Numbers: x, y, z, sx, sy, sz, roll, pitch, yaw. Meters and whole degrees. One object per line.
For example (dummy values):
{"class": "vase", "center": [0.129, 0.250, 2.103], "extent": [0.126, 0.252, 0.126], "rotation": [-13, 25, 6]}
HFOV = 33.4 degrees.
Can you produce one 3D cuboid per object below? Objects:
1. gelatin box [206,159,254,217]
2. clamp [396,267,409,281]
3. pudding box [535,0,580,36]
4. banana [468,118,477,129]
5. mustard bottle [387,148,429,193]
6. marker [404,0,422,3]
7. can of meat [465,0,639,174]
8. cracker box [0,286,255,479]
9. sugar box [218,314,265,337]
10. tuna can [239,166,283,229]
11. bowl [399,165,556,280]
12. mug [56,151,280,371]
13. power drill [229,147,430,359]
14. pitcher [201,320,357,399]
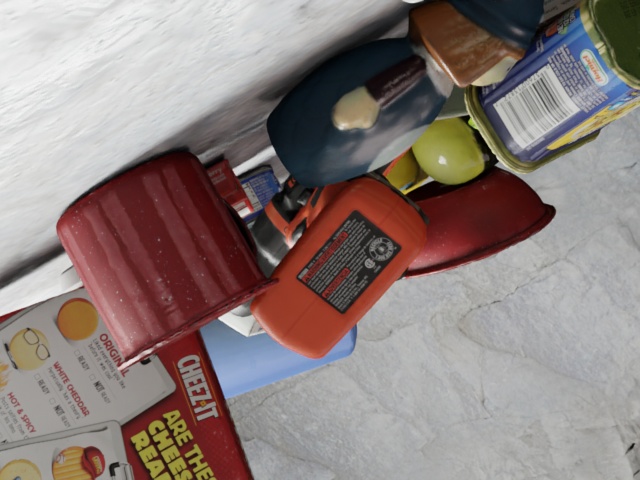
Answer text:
{"class": "gelatin box", "center": [-0.081, -0.017, 0.658], "extent": [0.073, 0.030, 0.089], "rotation": [-28, 178, -2]}
{"class": "clamp", "center": [-0.020, -0.014, 0.928], "extent": [0.164, 0.036, 0.210], "rotation": [14, -170, -10]}
{"class": "pudding box", "center": [0.142, -0.141, 0.580], "extent": [0.113, 0.039, 0.090], "rotation": [-31, 177, -7]}
{"class": "banana", "center": [0.197, -0.148, 0.819], "extent": [0.197, 0.037, 0.069], "rotation": [-20, 142, -14]}
{"class": "mustard bottle", "center": [0.040, -0.057, 0.930], "extent": [0.096, 0.058, 0.191], "rotation": [-13, -179, 11]}
{"class": "marker", "center": [0.071, -0.116, 0.434], "extent": [0.120, 0.020, 0.020], "rotation": [-28, 178, -44]}
{"class": "can of meat", "center": [0.137, -0.085, 0.539], "extent": [0.101, 0.057, 0.084], "rotation": [-25, 172, -43]}
{"class": "cracker box", "center": [-0.162, 0.122, 0.642], "extent": [0.213, 0.164, 0.072], "rotation": [-20, 180, -3]}
{"class": "sugar box", "center": [-0.048, 0.032, 0.890], "extent": [0.176, 0.093, 0.048], "rotation": [-9, 127, -64]}
{"class": "tuna can", "center": [-0.065, -0.019, 0.783], "extent": [0.086, 0.034, 0.086], "rotation": [-29, 178, -1]}
{"class": "bowl", "center": [0.118, -0.023, 0.919], "extent": [0.162, 0.055, 0.162], "rotation": [-20, -170, 4]}
{"class": "mug", "center": [-0.074, 0.005, 0.550], "extent": [0.093, 0.081, 0.117], "rotation": [-31, 178, 36]}
{"class": "power drill", "center": [-0.004, 0.001, 0.662], "extent": [0.184, 0.057, 0.187], "rotation": [-51, -166, 13]}
{"class": "pitcher", "center": [-0.092, 0.085, 1.036], "extent": [0.242, 0.145, 0.149], "rotation": [-14, 178, -15]}
